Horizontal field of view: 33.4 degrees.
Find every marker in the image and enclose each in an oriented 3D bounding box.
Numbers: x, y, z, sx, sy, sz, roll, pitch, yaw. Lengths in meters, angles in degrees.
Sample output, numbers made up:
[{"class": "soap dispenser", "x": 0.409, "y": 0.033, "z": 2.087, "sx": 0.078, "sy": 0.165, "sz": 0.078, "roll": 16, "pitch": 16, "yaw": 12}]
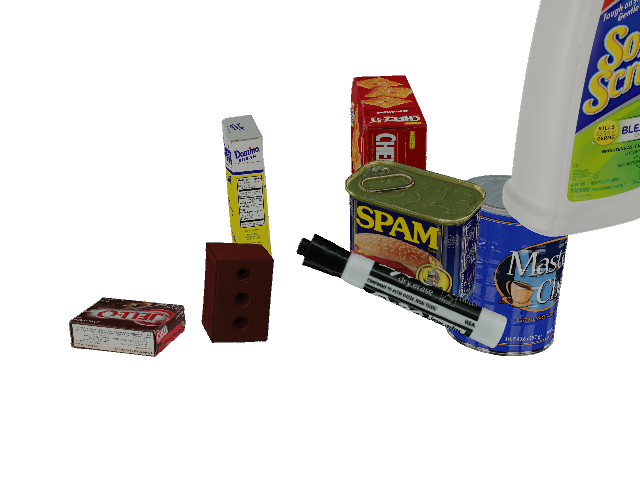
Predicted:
[{"class": "marker", "x": 0.044, "y": 0.027, "z": 0.588, "sx": 0.121, "sy": 0.020, "sz": 0.020, "roll": 23, "pitch": 1, "yaw": 4}]

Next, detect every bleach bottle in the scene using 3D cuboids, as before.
[{"class": "bleach bottle", "x": 0.170, "y": -0.131, "z": 0.647, "sx": 0.102, "sy": 0.251, "sz": 0.068, "roll": -12, "pitch": 31, "yaw": -17}]

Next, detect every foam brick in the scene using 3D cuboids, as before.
[{"class": "foam brick", "x": -0.074, "y": 0.045, "z": 0.947, "sx": 0.053, "sy": 0.078, "sz": 0.051, "roll": 0, "pitch": 15, "yaw": -16}]

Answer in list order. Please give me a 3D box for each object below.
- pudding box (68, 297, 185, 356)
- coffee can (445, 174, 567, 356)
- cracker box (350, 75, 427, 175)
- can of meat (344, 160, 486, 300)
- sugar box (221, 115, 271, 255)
[{"class": "pudding box", "x": -0.231, "y": 0.103, "z": 1.281, "sx": 0.114, "sy": 0.039, "sz": 0.090, "roll": 3, "pitch": 15, "yaw": 15}, {"class": "coffee can", "x": 0.173, "y": 0.021, "z": 0.985, "sx": 0.103, "sy": 0.140, "sz": 0.103, "roll": 3, "pitch": 21, "yaw": -1}, {"class": "cracker box", "x": 0.073, "y": -0.078, "z": 1.176, "sx": 0.072, "sy": 0.164, "sz": 0.213, "roll": -2, "pitch": 22, "yaw": 0}, {"class": "can of meat", "x": 0.070, "y": -0.004, "z": 0.802, "sx": 0.102, "sy": 0.084, "sz": 0.057, "roll": 18, "pitch": 38, "yaw": 27}, {"class": "sugar box", "x": -0.092, "y": -0.057, "z": 1.318, "sx": 0.048, "sy": 0.176, "sz": 0.093, "roll": -10, "pitch": 25, "yaw": -8}]
